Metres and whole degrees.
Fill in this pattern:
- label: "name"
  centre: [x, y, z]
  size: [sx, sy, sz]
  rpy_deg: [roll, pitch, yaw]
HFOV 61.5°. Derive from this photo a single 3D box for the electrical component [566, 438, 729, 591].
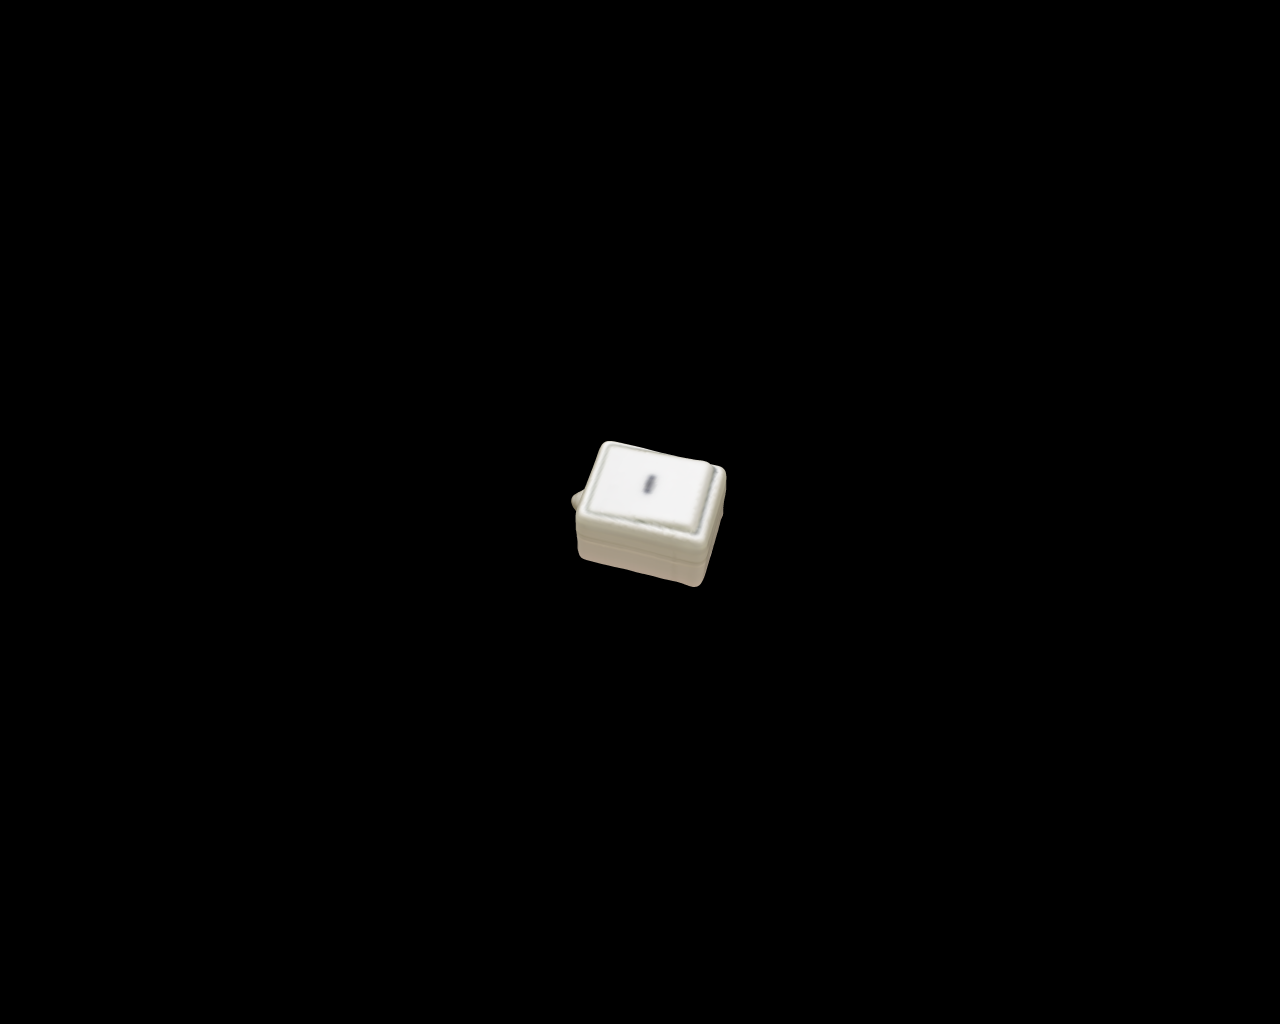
- label: "electrical component"
  centre: [0.001, -0.003, 0.650]
  size: [0.096, 0.062, 0.061]
  rpy_deg: [14, -32, 9]
